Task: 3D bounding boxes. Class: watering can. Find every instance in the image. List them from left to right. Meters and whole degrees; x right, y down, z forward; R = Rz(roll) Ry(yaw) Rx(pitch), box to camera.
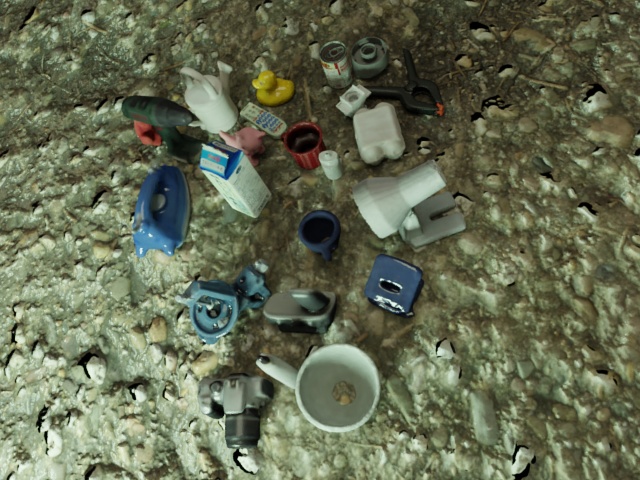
[{"bbox_3d":[-0.280,-0.366,1.421,0.100,0.194,0.173,8,69,18],"label":"watering can"}]

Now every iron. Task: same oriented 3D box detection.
[{"bbox_3d":[-0.386,-0.093,1.354,0.118,0.142,0.258,-3,66,13],"label":"iron"}]

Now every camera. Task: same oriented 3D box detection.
[{"bbox_3d":[-0.171,0.338,1.128,0.143,0.101,0.137,-7,65,11],"label":"camera"}]

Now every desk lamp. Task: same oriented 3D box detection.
[{"bbox_3d":[0.182,-0.072,1.161,0.203,0.214,0.118,-22,63,4],"label":"desk lamp"}]

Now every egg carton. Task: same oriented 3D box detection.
[{"bbox_3d":[0.135,-0.248,1.333,0.107,0.069,0.150,-16,63,7],"label":"egg carton"}]

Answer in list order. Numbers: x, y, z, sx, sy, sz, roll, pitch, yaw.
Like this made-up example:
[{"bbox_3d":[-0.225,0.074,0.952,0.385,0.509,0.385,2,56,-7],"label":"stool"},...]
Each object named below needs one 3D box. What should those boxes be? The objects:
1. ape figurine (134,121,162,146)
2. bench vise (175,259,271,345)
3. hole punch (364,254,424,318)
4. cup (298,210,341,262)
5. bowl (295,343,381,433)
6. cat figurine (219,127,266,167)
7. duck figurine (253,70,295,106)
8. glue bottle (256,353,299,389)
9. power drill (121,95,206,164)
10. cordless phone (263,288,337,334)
[{"bbox_3d":[-0.453,-0.297,1.491,0.076,0.092,0.078,27,75,23],"label":"ape figurine"},{"bbox_3d":[-0.205,0.104,1.175,0.121,0.220,0.207,23,74,23],"label":"bench vise"},{"bbox_3d":[0.151,0.094,1.162,0.108,0.091,0.101,21,73,22],"label":"hole punch"},{"bbox_3d":[0.011,0.004,1.236,0.091,0.095,0.117,-21,63,5],"label":"cup"},{"bbox_3d":[0.041,0.290,1.111,0.167,0.075,0.167,-5,65,12],"label":"bowl"},{"bbox_3d":[-0.186,-0.238,1.382,0.127,0.118,0.067,18,72,21],"label":"cat figurine"},{"bbox_3d":[-0.121,-0.395,1.454,0.104,0.086,0.077,-5,65,12],"label":"duck figurine"},{"bbox_3d":[-0.089,0.246,1.108,0.078,0.173,0.037,23,74,22],"label":"glue bottle"},{"bbox_3d":[-0.362,-0.274,1.392,0.229,0.209,0.076,20,73,22],"label":"power drill"},{"bbox_3d":[-0.050,0.122,1.148,0.147,0.185,0.094,-4,65,13],"label":"cordless phone"}]
